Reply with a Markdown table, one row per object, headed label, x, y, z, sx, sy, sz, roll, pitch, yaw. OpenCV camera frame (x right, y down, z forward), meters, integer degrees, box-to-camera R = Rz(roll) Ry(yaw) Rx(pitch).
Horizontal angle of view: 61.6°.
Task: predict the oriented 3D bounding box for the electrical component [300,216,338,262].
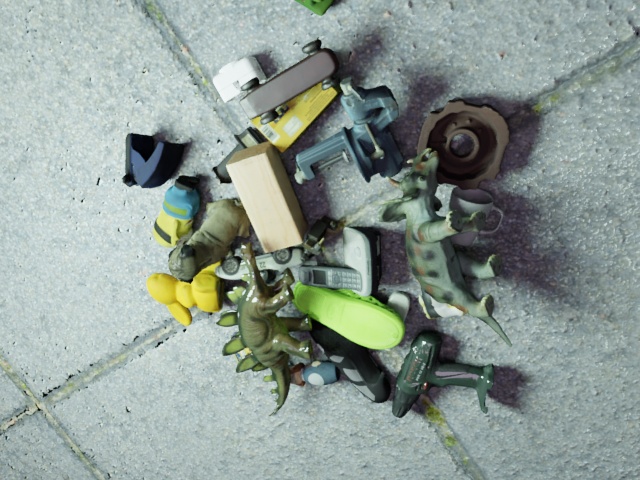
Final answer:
| label | x | y | z | sx | sy | sz | roll | pitch | yaw |
| --- | --- | --- | --- | --- | --- | --- | --- | --- | --- |
| electrical component | -0.002 | -0.004 | 1.153 | 0.045 | 0.102 | 0.078 | 25 | 136 | 11 |

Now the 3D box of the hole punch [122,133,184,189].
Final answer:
| label | x | y | z | sx | sy | sz | roll | pitch | yaw |
| --- | --- | --- | --- | --- | --- | --- | --- | --- | --- |
| hole punch | -0.357 | -0.167 | 1.162 | 0.092 | 0.142 | 0.115 | 8 | 99 | 7 |

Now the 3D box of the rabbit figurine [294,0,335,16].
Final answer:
| label | x | y | z | sx | sy | sz | roll | pitch | yaw |
| --- | --- | --- | --- | --- | --- | --- | --- | --- | --- |
| rabbit figurine | -0.012 | -0.523 | 0.974 | 0.159 | 0.121 | 0.170 | 31 | 95 | 9 |

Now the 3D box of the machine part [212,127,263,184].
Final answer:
| label | x | y | z | sx | sy | sz | roll | pitch | yaw |
| --- | --- | --- | --- | --- | --- | --- | --- | --- | --- |
| machine part | -0.175 | -0.177 | 1.162 | 0.139 | 0.039 | 0.084 | -41 | 104 | 21 |

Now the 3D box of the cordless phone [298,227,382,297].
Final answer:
| label | x | y | z | sx | sy | sz | roll | pitch | yaw |
| --- | --- | --- | --- | --- | --- | --- | --- | --- | --- |
| cordless phone | 0.040 | 0.042 | 1.165 | 0.184 | 0.089 | 0.146 | 2 | 110 | 17 |

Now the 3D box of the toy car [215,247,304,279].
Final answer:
| label | x | y | z | sx | sy | sz | roll | pitch | yaw |
| --- | --- | --- | --- | --- | --- | --- | --- | --- | --- |
| toy car | -0.133 | 0.051 | 1.190 | 0.202 | 0.073 | 0.056 | -13 | 91 | 0 |

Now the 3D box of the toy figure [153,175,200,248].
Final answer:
| label | x | y | z | sx | sy | sz | roll | pitch | yaw |
| --- | --- | --- | --- | --- | --- | --- | --- | --- | --- |
| toy figure | -0.323 | -0.063 | 1.215 | 0.089 | 0.082 | 0.180 | 33 | 123 | 22 |

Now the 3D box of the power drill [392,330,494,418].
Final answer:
| label | x | y | z | sx | sy | sz | roll | pitch | yaw |
| --- | --- | --- | --- | --- | --- | --- | --- | --- | --- |
| power drill | 0.279 | 0.325 | 1.215 | 0.207 | 0.086 | 0.231 | 13 | 109 | 17 |

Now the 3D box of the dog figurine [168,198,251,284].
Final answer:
| label | x | y | z | sx | sy | sz | roll | pitch | yaw |
| --- | --- | --- | --- | --- | --- | --- | --- | --- | --- |
| dog figurine | -0.235 | -0.006 | 1.154 | 0.121 | 0.190 | 0.172 | 26 | 112 | 3 |

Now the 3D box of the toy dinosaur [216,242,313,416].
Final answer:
| label | x | y | z | sx | sy | sz | roll | pitch | yaw |
| --- | --- | --- | --- | --- | --- | --- | --- | --- | --- |
| toy dinosaur | -0.116 | 0.215 | 1.196 | 0.199 | 0.105 | 0.470 | -11 | 115 | 10 |

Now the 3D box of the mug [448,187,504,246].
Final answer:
| label | x | y | z | sx | sy | sz | roll | pitch | yaw |
| --- | --- | --- | --- | --- | --- | --- | --- | --- | --- |
| mug | 0.304 | -0.042 | 1.075 | 0.110 | 0.081 | 0.107 | 14 | 123 | 6 |

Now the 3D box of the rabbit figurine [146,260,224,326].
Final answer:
| label | x | y | z | sx | sy | sz | roll | pitch | yaw |
| --- | --- | --- | --- | --- | --- | --- | --- | --- | --- |
| rabbit figurine | -0.314 | 0.115 | 1.258 | 0.173 | 0.122 | 0.162 | 2 | 134 | -8 |

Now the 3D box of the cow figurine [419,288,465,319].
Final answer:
| label | x | y | z | sx | sy | sz | roll | pitch | yaw |
| --- | --- | --- | --- | --- | --- | --- | --- | --- | --- |
| cow figurine | 0.247 | 0.087 | 1.140 | 0.098 | 0.068 | 0.167 | -16 | 104 | 24 |

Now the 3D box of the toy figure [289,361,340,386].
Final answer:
| label | x | y | z | sx | sy | sz | roll | pitch | yaw |
| --- | --- | --- | --- | --- | --- | --- | --- | --- | --- |
| toy figure | -0.030 | 0.320 | 1.295 | 0.155 | 0.058 | 0.064 | -8 | 87 | 18 |

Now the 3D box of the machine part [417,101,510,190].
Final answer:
| label | x | y | z | sx | sy | sz | roll | pitch | yaw |
| --- | --- | --- | --- | --- | --- | --- | --- | --- | --- |
| machine part | 0.275 | -0.185 | 1.039 | 0.180 | 0.056 | 0.179 | 5 | 111 | 13 |

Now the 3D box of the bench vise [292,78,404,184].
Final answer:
| label | x | y | z | sx | sy | sz | roll | pitch | yaw |
| --- | --- | --- | --- | --- | --- | --- | --- | --- | --- |
| bench vise | 0.048 | -0.187 | 1.036 | 0.241 | 0.129 | 0.223 | -25 | 136 | 13 |

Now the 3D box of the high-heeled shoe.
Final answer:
| label | x | y | z | sx | sy | sz | roll | pitch | yaw |
| --- | --- | --- | --- | --- | --- | --- | --- | --- | --- |
| high-heeled shoe | 0.065 | 0.286 | 1.269 | 0.249 | 0.086 | 0.145 | 35 | 147 | 19 |

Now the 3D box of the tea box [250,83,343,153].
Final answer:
| label | x | y | z | sx | sy | sz | roll | pitch | yaw |
| --- | --- | --- | --- | --- | --- | --- | --- | --- | --- |
| tea box | -0.047 | -0.270 | 1.079 | 0.169 | 0.068 | 0.098 | -42 | 96 | 21 |

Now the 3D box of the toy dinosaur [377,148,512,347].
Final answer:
| label | x | y | z | sx | sy | sz | roll | pitch | yaw |
| --- | --- | --- | --- | --- | --- | --- | --- | --- | --- |
| toy dinosaur | 0.231 | 0.036 | 1.033 | 0.192 | 0.131 | 0.404 | 0 | 115 | 50 |

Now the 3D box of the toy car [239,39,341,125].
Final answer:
| label | x | y | z | sx | sy | sz | roll | pitch | yaw |
| --- | --- | --- | --- | --- | --- | --- | --- | --- | --- |
| toy car | -0.057 | -0.292 | 1.008 | 0.202 | 0.053 | 0.089 | -27 | 110 | 16 |
